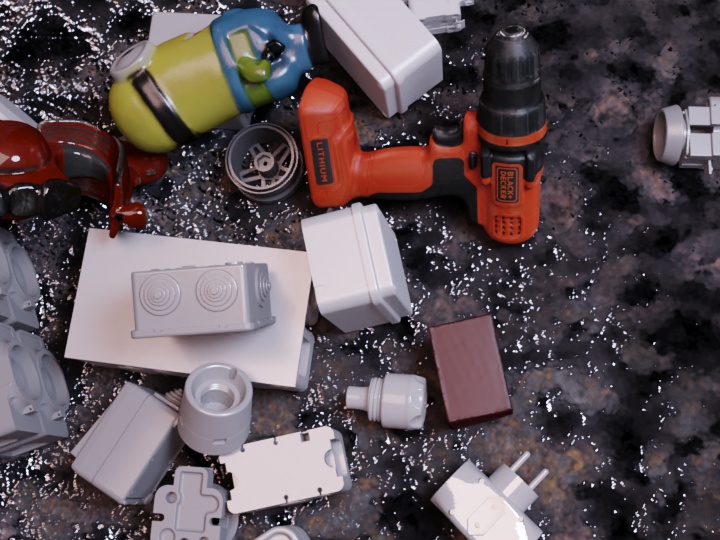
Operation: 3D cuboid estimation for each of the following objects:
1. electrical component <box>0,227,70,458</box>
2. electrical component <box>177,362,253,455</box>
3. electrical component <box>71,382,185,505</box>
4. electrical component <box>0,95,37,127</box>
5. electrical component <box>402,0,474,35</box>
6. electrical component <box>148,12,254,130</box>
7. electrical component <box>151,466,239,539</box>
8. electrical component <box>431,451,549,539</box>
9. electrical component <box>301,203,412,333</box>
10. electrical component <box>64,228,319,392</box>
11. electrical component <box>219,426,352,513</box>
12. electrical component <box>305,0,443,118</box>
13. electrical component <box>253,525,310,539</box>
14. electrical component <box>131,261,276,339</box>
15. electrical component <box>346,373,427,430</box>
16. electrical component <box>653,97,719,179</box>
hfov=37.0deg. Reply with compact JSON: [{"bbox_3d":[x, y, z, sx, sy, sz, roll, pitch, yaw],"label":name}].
[{"bbox_3d":[-0.297,0.050,0.864,0.060,0.105,0.186,-20,76,3],"label":"electrical component"},{"bbox_3d":[-0.107,0.102,0.804,0.055,0.047,0.055,7,46,-7],"label":"electrical component"},{"bbox_3d":[-0.176,0.130,0.853,0.061,0.061,0.096,31,83,12],"label":"electrical component"},{"bbox_3d":[-0.308,-0.115,0.915,0.080,0.080,0.051,41,91,13],"label":"electrical component"},{"bbox_3d":[0.061,-0.234,0.912,0.081,0.042,0.063,-7,79,6],"label":"electrical component"},{"bbox_3d":[-0.134,-0.168,0.919,0.100,0.048,0.099,5,78,8],"label":"electrical component"},{"bbox_3d":[-0.127,0.193,0.836,0.058,0.057,0.078,3,78,8],"label":"electrical component"},{"bbox_3d":[0.108,0.173,0.817,0.077,0.043,0.079,44,86,14],"label":"electrical component"},{"bbox_3d":[0.000,0.000,0.833,0.057,0.113,0.078,-14,76,7],"label":"electrical component"},{"bbox_3d":[-0.130,0.034,0.869,0.186,0.060,0.105,6,79,9],"label":"electrical component"},{"bbox_3d":[-0.056,0.156,0.835,0.089,0.055,0.050,-13,77,4],"label":"electrical component"},{"bbox_3d":[0.012,-0.191,0.891,0.057,0.078,0.113,-38,76,-5],"label":"electrical component"},{"bbox_3d":[-0.077,0.238,0.818,0.095,0.059,0.053,-33,76,-1],"label":"electrical component"},{"bbox_3d":[-0.114,0.021,0.788,0.100,0.100,0.048,-4,90,6],"label":"electrical component"},{"bbox_3d":[0.021,0.102,0.844,0.062,0.043,0.043,3,78,9],"label":"electrical component"},{"bbox_3d":[0.266,-0.107,0.857,0.055,0.048,0.066,1,78,0],"label":"electrical component"}]
